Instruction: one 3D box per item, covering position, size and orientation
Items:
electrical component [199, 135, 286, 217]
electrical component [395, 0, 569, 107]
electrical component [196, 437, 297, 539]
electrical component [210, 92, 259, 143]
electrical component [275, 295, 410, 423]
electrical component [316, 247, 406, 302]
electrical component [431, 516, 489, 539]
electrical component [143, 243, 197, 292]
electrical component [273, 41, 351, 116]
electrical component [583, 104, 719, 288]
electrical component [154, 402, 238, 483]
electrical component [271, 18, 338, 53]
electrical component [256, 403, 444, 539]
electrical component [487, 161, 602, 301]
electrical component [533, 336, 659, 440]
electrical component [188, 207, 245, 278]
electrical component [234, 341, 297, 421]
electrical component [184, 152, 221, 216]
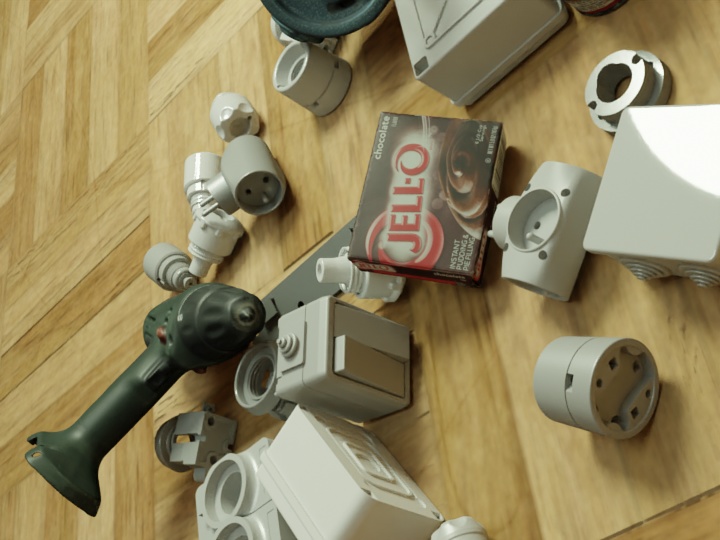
[{"bbox_3d":[-0.110,-0.075,0.956,0.079,0.043,0.077,-34,33,6],"label":"electrical component"},{"bbox_3d":[0.085,-0.196,0.789,0.109,0.056,0.108,-39,45,32],"label":"electrical component"},{"bbox_3d":[-0.068,0.207,0.761,0.089,0.062,0.150,-40,44,31],"label":"electrical component"},{"bbox_3d":[-0.124,-0.150,1.035,0.043,0.043,0.062,-54,37,16],"label":"electrical component"},{"bbox_3d":[-0.013,0.060,0.743,0.061,0.096,0.061,-26,52,41],"label":"electrical component"},{"bbox_3d":[0.000,0.000,0.781,0.048,0.062,0.048,179,90,-70],"label":"electrical component"},{"bbox_3d":[0.066,0.179,0.635,0.035,0.035,0.061,-46,44,26],"label":"electrical component"},{"bbox_3d":[-0.176,0.001,1.021,0.078,0.040,0.040,30,95,53],"label":"electrical component"},{"bbox_3d":[-0.043,-0.169,0.942,0.055,0.047,0.055,-27,52,41],"label":"electrical component"},{"bbox_3d":[0.182,-0.041,0.595,0.100,0.048,0.099,9,79,52],"label":"electrical component"},{"bbox_3d":[-0.138,0.144,0.895,0.055,0.048,0.066,-9,64,40],"label":"electrical component"},{"bbox_3d":[-0.049,-0.222,0.979,0.055,0.048,0.066,23,90,46],"label":"electrical component"},{"bbox_3d":[-0.010,0.148,0.707,0.057,0.078,0.113,-57,38,8],"label":"electrical component"},{"bbox_3d":[0.110,-0.027,0.679,0.079,0.044,0.077,16,84,53],"label":"electrical component"},{"bbox_3d":[0.130,0.063,0.600,0.047,0.055,0.055,3,74,55],"label":"electrical component"},{"bbox_3d":[-0.137,-0.024,0.985,0.048,0.048,0.062,46,115,51],"label":"electrical component"},{"bbox_3d":[-0.057,0.086,0.816,0.078,0.057,0.058,6,76,52],"label":"electrical component"},{"bbox_3d":[-0.148,-0.076,1.028,0.040,0.040,0.078,-31,49,38],"label":"electrical component"}]
